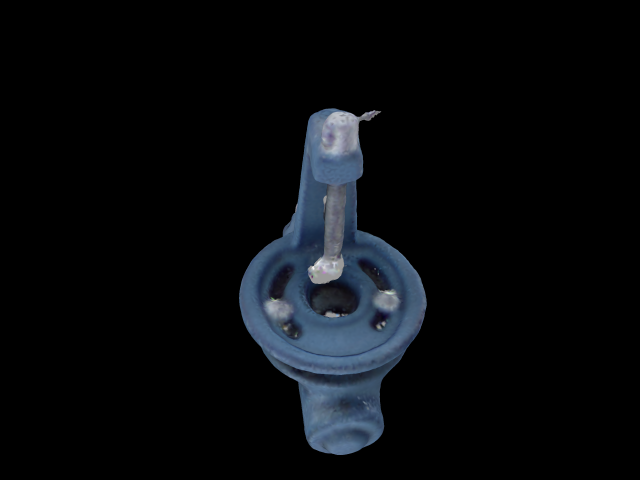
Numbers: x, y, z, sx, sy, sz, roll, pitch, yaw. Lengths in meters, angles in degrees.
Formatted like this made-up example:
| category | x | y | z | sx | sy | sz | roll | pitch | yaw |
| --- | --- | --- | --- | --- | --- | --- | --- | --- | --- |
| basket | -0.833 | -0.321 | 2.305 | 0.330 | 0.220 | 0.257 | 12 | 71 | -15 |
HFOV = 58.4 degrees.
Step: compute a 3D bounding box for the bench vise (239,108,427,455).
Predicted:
| category | x | y | z | sx | sy | sz | roll | pitch | yaw |
| --- | --- | --- | --- | --- | --- | --- | --- | --- | --- |
| bench vise | -0.007 | 0.004 | 0.396 | 0.122 | 0.220 | 0.206 | -13 | 32 | -22 |
